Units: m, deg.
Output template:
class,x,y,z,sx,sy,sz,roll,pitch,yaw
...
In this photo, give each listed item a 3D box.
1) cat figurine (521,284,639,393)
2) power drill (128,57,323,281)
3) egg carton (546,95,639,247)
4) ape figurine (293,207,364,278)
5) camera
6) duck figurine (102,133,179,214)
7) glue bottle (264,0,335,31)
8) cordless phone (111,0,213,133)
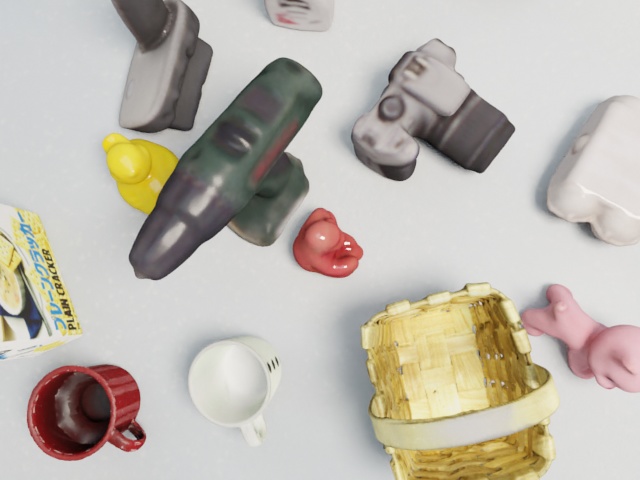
class,x,y,z,sx,sy,sz,roll,pitch,yaw
cat figurine,0.271,0.099,0.553,0.127,0.118,0.067,40,88,8
power drill,-0.074,-0.054,0.554,0.075,0.208,0.230,32,87,8
egg carton,0.308,-0.073,0.594,0.107,0.069,0.150,30,87,8
ape figurine,0.006,0.002,0.600,0.076,0.092,0.078,-9,83,4
camera,0.124,-0.121,0.599,0.136,0.101,0.143,37,88,8
duck figurine,-0.198,-0.075,0.629,0.077,0.086,0.104,-40,82,0
glue bottle,-0.028,-0.274,0.593,0.078,0.173,0.037,5,84,6
cordless phone,-0.187,-0.198,0.592,0.094,0.185,0.148,8,84,6
